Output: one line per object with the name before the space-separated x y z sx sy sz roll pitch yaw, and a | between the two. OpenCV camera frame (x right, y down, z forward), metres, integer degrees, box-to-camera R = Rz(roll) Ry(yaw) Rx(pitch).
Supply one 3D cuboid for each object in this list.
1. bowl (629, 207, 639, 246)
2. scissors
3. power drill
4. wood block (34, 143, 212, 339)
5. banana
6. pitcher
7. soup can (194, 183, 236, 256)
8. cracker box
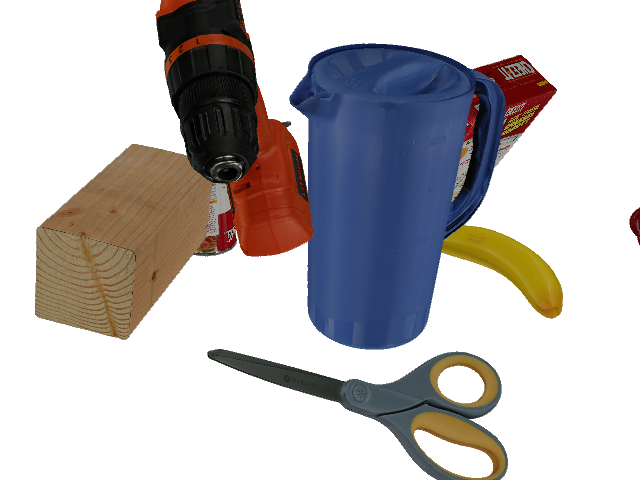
bowl | 0.412 0.010 1.146 0.162 0.055 0.162 -1 26 0
scissors | 0.036 0.085 0.673 0.201 0.096 0.016 31 -32 -6
power drill | -0.051 -0.071 0.678 0.057 0.184 0.187 -13 -36 4
wood block | -0.176 -0.006 0.989 0.090 0.091 0.206 14 27 8
banana | 0.175 0.024 1.045 0.069 0.037 0.198 -37 37 -22
pitcher | 0.059 -0.035 0.898 0.149 0.243 0.144 14 31 17
soup can | -0.135 -0.042 1.254 0.068 0.102 0.068 -1 28 0
cracker box | 0.150 -0.105 1.225 0.163 0.072 0.214 -24 -24 -44
